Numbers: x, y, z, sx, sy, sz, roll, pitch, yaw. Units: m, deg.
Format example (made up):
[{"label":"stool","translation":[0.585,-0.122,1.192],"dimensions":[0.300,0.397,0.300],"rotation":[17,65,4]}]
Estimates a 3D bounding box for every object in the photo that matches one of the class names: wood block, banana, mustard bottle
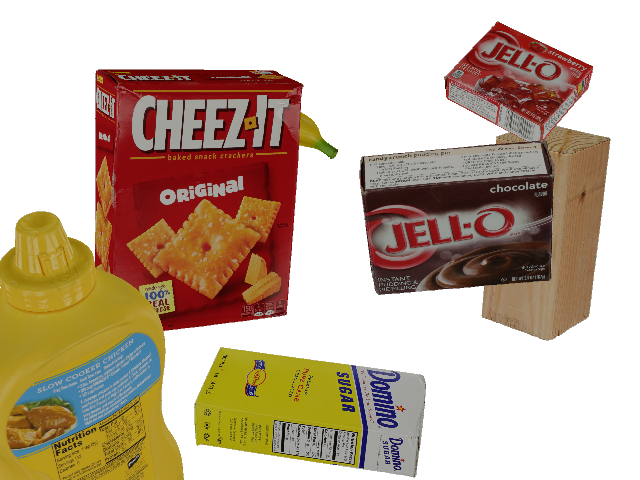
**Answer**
[{"label":"wood block","translation":[0.241,-0.011,1.146],"dimensions":[0.090,0.206,0.090],"rotation":[19,27,38]},{"label":"banana","translation":[-0.071,-0.107,1.095],"dimensions":[0.197,0.037,0.070],"rotation":[-12,50,-36]},{"label":"mustard bottle","translation":[-0.117,0.070,0.499],"dimensions":[0.096,0.192,0.058],"rotation":[-26,43,-31]}]

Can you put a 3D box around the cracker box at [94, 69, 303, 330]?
[{"label":"cracker box","translation":[-0.105,-0.034,0.906],"dimensions":[0.163,0.214,0.072],"rotation":[-4,20,-27]}]

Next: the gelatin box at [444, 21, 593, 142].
[{"label":"gelatin box","translation":[0.152,-0.123,0.826],"dimensions":[0.089,0.073,0.030],"rotation":[33,-26,23]}]

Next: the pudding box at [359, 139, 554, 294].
[{"label":"pudding box","translation":[0.083,-0.013,0.648],"dimensions":[0.113,0.039,0.090],"rotation":[-7,-44,5]}]

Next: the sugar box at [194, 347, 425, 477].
[{"label":"sugar box","translation":[-0.006,0.135,0.856],"dimensions":[0.176,0.048,0.093],"rotation":[4,25,7]}]
